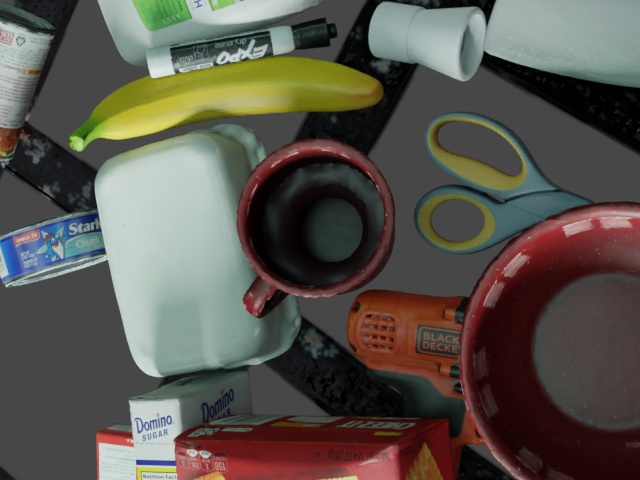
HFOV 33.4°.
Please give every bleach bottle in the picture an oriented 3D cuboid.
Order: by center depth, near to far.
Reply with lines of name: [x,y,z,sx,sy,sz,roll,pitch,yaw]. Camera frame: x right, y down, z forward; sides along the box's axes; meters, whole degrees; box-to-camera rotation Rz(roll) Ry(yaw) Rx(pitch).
bleach bottle: [-0.024,-0.195,0.672,0.251,0.068,0.102,-18,93,23]

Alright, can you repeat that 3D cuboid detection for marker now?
marker: [-0.049,-0.122,0.677,0.121,0.020,0.020,-11,90,-2]

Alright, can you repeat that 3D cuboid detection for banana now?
banana: [-0.061,-0.089,0.687,0.197,0.069,0.037,-11,134,-2]

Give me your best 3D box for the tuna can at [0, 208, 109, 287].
tuna can: [-0.184,0.006,0.747,0.086,0.086,0.034,-18,88,24]

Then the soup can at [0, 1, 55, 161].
soup can: [-0.239,-0.117,0.772,0.069,0.068,0.102,28,104,20]

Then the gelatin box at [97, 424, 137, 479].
gelatin box: [-0.121,0.180,0.763,0.073,0.030,0.089,2,96,23]

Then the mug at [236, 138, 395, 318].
mug: [-0.004,0.001,0.654,0.093,0.081,0.117,37,90,11]

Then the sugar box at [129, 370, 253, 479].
sugar box: [-0.076,0.181,0.708,0.048,0.093,0.176,-8,90,26]

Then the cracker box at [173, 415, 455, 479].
cracker box: [0.002,0.213,0.624,0.164,0.071,0.214,-5,91,35]

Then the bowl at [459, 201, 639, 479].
bowl: [0.156,0.061,0.566,0.162,0.055,0.162,0,89,13]

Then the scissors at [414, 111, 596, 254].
scissors: [0.139,-0.004,0.639,0.202,0.016,0.096,36,109,18]

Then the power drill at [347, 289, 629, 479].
power drill: [0.101,0.127,0.646,0.185,0.057,0.188,7,95,22]
